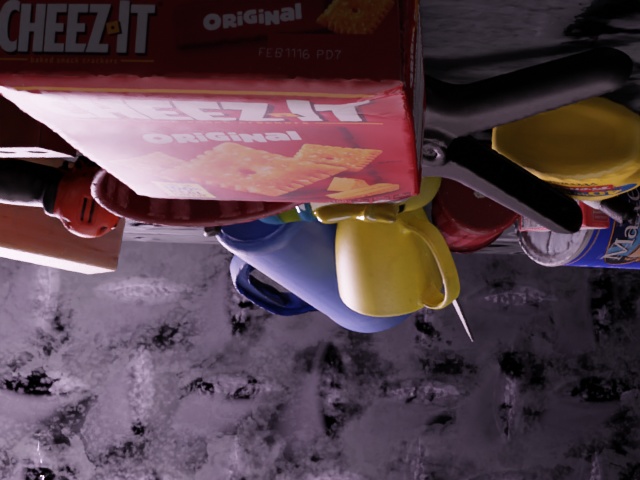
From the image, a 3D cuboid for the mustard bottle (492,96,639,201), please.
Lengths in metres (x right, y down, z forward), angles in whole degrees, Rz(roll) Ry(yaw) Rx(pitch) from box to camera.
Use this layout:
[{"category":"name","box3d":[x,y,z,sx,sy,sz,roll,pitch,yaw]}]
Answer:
[{"category":"mustard bottle","box3d":[0.187,-0.062,0.766,0.096,0.058,0.191,4,178,20]}]

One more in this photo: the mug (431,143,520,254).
[{"category":"mug","box3d":[0.123,-0.046,0.938,0.117,0.093,0.081,36,171,0]}]

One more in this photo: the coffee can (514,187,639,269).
[{"category":"coffee can","box3d":[0.266,-0.024,0.992,0.140,0.103,0.103,3,176,-31]}]

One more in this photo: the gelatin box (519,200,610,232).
[{"category":"gelatin box","box3d":[0.210,-0.045,0.919,0.030,0.073,0.089,2,177,-27]}]

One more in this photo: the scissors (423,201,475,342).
[{"category":"scissors","box3d":[0.086,-0.006,0.945,0.016,0.201,0.096,-30,-149,-16]}]

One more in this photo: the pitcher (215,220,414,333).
[{"category":"pitcher","box3d":[-0.007,0.001,0.994,0.145,0.149,0.242,20,173,33]}]

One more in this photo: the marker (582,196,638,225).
[{"category":"marker","box3d":[0.203,-0.047,0.869,0.121,0.020,0.020,33,-168,27]}]

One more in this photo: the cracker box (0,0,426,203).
[{"category":"cracker box","box3d":[-0.035,-0.069,0.492,0.164,0.072,0.213,1,172,7]}]

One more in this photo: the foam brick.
[{"category":"foam brick","box3d":[-0.199,-0.080,0.680,0.078,0.051,0.053,1,177,13]}]

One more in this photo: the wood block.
[{"category":"wood block","box3d":[-0.283,-0.034,0.942,0.205,0.090,0.091,14,170,-27]}]

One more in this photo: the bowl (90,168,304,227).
[{"category":"bowl","box3d":[-0.075,-0.061,0.725,0.162,0.055,0.162,-6,162,-2]}]

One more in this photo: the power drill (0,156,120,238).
[{"category":"power drill","box3d":[-0.241,-0.054,0.840,0.187,0.057,0.184,9,-171,-9]}]

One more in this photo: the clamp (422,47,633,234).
[{"category":"clamp","box3d":[0.074,-0.060,0.645,0.210,0.036,0.164,5,148,14]}]
